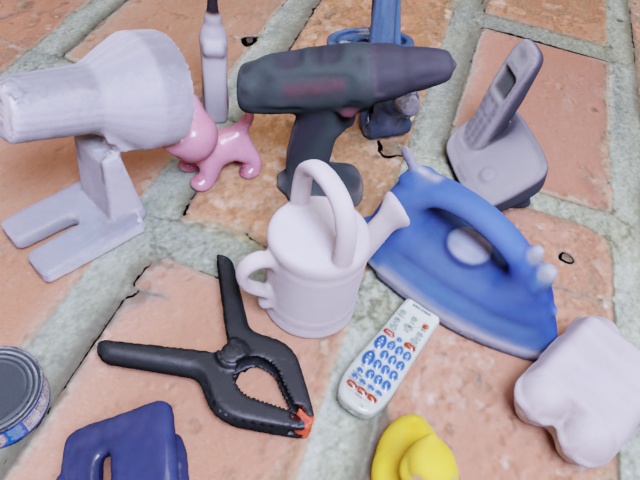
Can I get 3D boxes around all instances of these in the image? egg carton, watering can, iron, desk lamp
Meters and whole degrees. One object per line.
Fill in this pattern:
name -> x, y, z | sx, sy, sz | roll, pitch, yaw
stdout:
egg carton -> 0.262, 0.144, 0.557 | 0.151, 0.069, 0.107 | -34, 62, -30
watering can -> 0.004, 0.000, 0.555 | 0.100, 0.194, 0.173 | 37, 55, 21
iron -> 0.163, 0.012, 0.604 | 0.257, 0.141, 0.119 | 37, 55, 21
desk lamp -> -0.231, -0.093, 0.584 | 0.117, 0.213, 0.204 | 39, 56, 22

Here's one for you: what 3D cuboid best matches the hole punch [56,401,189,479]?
hole punch -> -0.154, 0.192, 0.441 | 0.101, 0.091, 0.108 | -6, 52, -13

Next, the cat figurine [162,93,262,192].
cat figurine -> -0.133, -0.123, 0.686 | 0.128, 0.118, 0.067 | -22, 57, -24

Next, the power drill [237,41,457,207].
power drill -> 0.020, -0.134, 0.659 | 0.230, 0.208, 0.075 | 2, 51, -7

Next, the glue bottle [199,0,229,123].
glue bottle -> -0.138, -0.242, 0.747 | 0.037, 0.173, 0.078 | -4, 51, -11

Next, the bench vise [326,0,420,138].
bench vise -> 0.094, -0.263, 0.768 | 0.122, 0.220, 0.207 | -28, 59, -27

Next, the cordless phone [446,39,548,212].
cordless phone -> 0.235, -0.137, 0.709 | 0.094, 0.185, 0.147 | -7, 52, -13

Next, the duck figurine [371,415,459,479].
duck figurine -> 0.086, 0.192, 0.481 | 0.077, 0.086, 0.104 | 2, 51, -7
